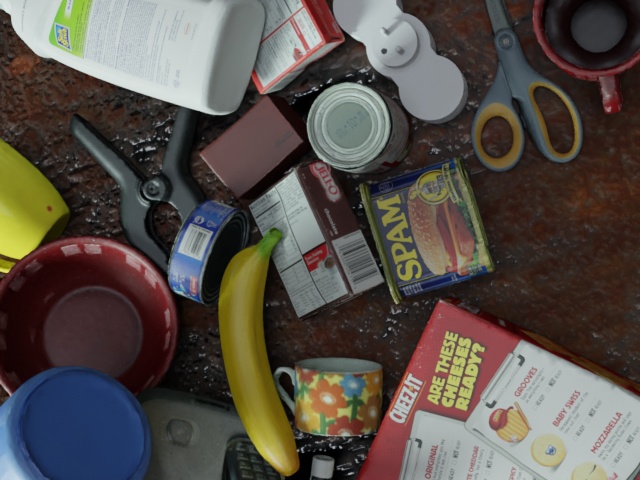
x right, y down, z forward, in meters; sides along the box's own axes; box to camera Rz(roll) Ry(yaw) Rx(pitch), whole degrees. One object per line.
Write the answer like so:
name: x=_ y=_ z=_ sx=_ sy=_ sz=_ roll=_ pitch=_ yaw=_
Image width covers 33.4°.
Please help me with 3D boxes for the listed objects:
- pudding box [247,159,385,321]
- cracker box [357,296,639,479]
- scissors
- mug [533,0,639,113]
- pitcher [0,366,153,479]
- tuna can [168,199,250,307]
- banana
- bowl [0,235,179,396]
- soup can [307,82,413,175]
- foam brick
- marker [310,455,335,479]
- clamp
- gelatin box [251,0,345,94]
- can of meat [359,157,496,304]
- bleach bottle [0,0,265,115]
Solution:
pudding box: x=-0.006 y=0.001 z=0.868 sx=0.090 sy=0.039 sz=0.113 roll=-31 pitch=80 yaw=56
cracker box: x=0.161 y=0.162 z=0.838 sx=0.214 sy=0.072 sz=0.164 roll=25 pitch=96 yaw=13
scissors: x=0.138 y=-0.143 z=0.864 sx=0.096 sy=0.016 sz=0.202 roll=-32 pitch=84 yaw=12
mug: x=0.213 y=-0.154 z=0.811 sx=0.093 sy=0.081 sz=0.117 roll=-13 pitch=88 yaw=14
pitcher: x=-0.224 y=0.199 z=0.802 sx=0.243 sy=0.144 sz=0.149 roll=-45 pitch=56 yaw=45
tuna can: x=-0.092 y=0.010 z=0.888 sx=0.034 sy=0.086 sz=0.086 roll=21 pitch=96 yaw=14
banana: x=-0.053 y=0.092 z=0.869 sx=0.070 sy=0.037 sz=0.198 roll=-13 pitch=82 yaw=55
bowl: x=-0.200 y=0.079 z=0.918 sx=0.162 sy=0.055 sz=0.162 roll=0 pitch=78 yaw=-2
soup can: x=0.033 y=-0.087 z=0.846 sx=0.068 sy=0.102 sz=0.068 roll=0 pitch=92 yaw=14
foam brick: x=-0.050 y=-0.077 z=0.894 sx=0.078 sy=0.051 sz=0.053 roll=-39 pitch=84 yaw=12
marker: x=-0.005 y=0.244 z=0.907 sx=0.020 sy=0.020 sz=0.121 roll=9 pitch=94 yaw=13
clamp: x=-0.151 y=-0.048 z=0.925 sx=0.120 sy=0.039 sz=0.171 roll=-7 pitch=89 yaw=13
gelatin box: x=-0.030 y=-0.174 z=0.880 sx=0.089 sy=0.030 sz=0.073 roll=-32 pitch=83 yaw=41
can of meat: x=0.088 y=-0.009 z=0.860 sx=0.084 sy=0.057 sz=0.102 roll=-17 pitch=88 yaw=11
bleach bottle: x=-0.172 y=-0.186 z=0.900 sx=0.251 sy=0.068 sz=0.102 roll=22 pitch=103 yaw=25
